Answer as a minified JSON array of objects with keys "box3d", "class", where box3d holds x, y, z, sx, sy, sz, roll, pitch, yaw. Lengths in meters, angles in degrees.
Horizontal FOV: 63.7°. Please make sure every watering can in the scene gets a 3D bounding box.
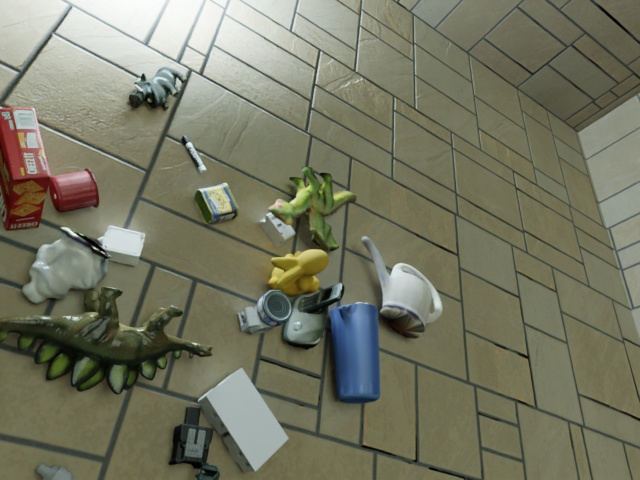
[{"box3d":[0.237,0.155,1.569,0.345,0.230,0.102,36,-43,-13],"class":"watering can"}]

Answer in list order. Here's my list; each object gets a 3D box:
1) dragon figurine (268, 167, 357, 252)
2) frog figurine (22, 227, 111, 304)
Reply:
[{"box3d":[0.005,-0.078,1.553,0.121,0.246,0.408,-21,-24,38],"class":"dragon figurine"},{"box3d":[-0.529,0.066,1.073,0.136,0.160,0.123,39,-8,-26],"class":"frog figurine"}]
